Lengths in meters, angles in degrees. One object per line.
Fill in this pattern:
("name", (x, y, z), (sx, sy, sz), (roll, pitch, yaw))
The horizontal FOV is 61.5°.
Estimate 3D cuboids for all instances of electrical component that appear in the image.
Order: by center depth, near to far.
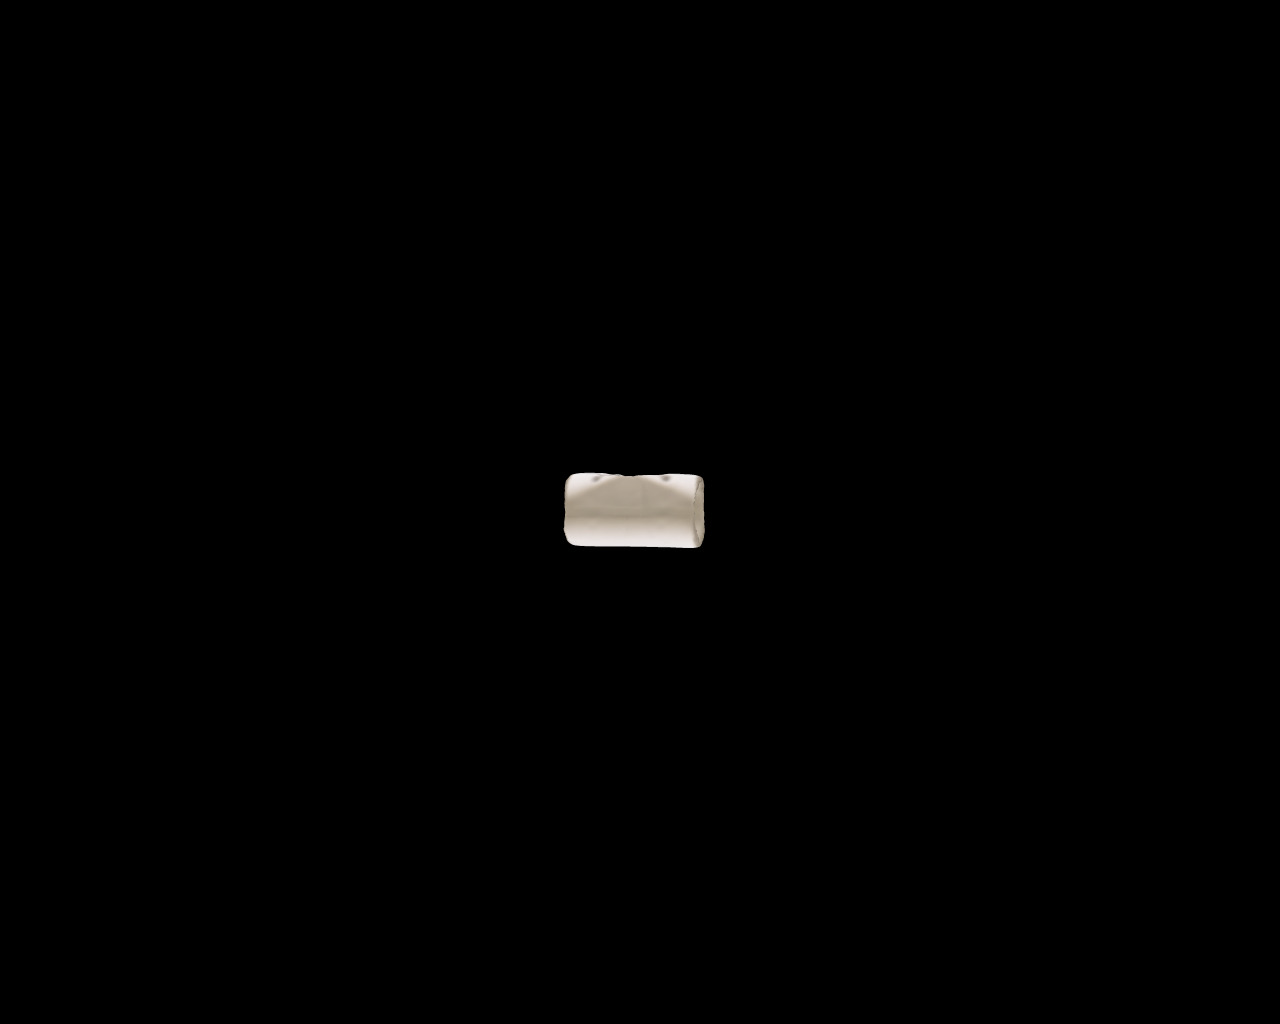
("electrical component", (0.001, -0.003, 0.650), (0.077, 0.044, 0.079), (1, 4, 11))
